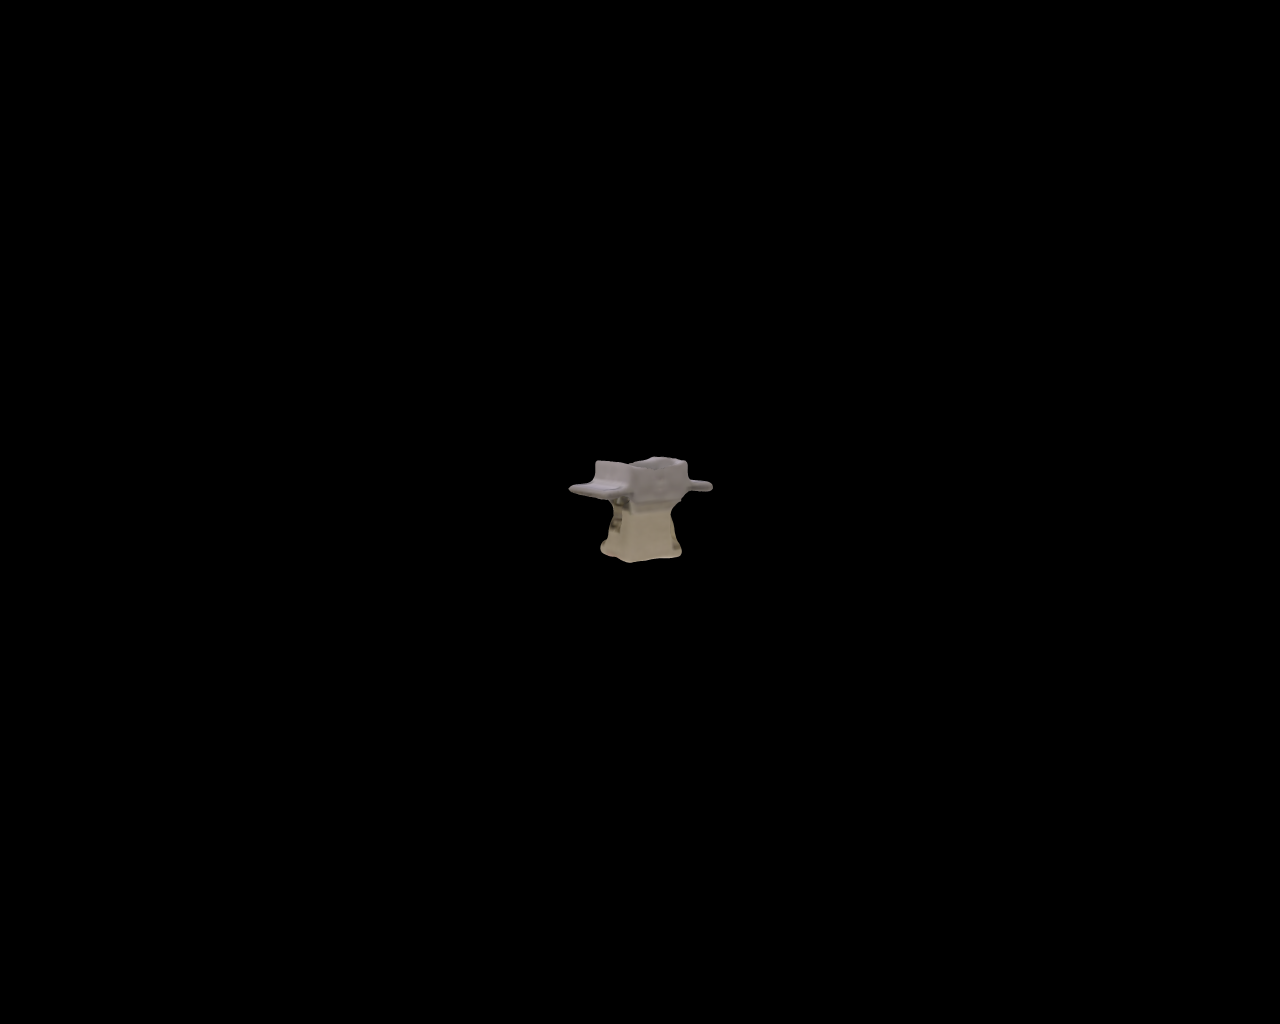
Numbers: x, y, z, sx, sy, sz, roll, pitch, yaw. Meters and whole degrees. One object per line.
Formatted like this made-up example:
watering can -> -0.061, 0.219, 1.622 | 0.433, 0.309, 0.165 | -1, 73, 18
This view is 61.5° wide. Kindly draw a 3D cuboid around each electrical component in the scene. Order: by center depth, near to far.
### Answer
electrical component -> 0.001, -0.003, 0.650 | 0.081, 0.063, 0.042 | -6, 11, -32
